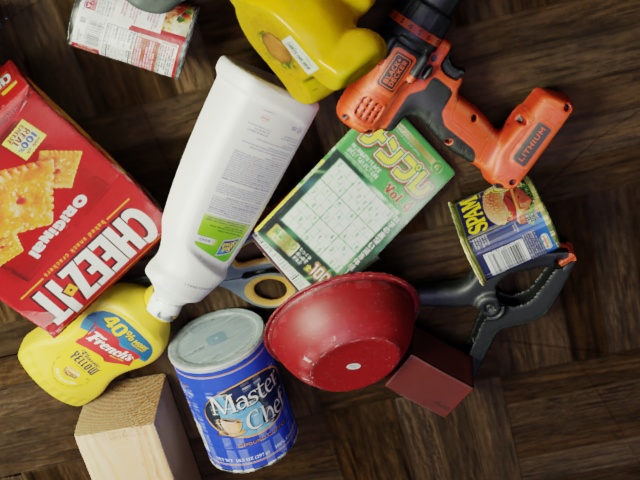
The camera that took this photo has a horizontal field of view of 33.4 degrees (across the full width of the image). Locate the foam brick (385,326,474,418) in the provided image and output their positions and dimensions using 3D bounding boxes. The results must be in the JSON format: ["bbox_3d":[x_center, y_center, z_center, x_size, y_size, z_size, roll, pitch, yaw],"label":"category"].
[{"bbox_3d":[0.113,0.136,1.103,0.078,0.051,0.053,30,121,-13],"label":"foam brick"}]

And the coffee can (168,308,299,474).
[{"bbox_3d":[-0.089,0.157,1.116,0.103,0.103,0.140,-12,119,7],"label":"coffee can"}]

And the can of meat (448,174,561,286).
[{"bbox_3d":[0.176,-0.013,1.021,0.084,0.102,0.057,-24,117,11],"label":"can of meat"}]

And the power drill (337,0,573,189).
[{"bbox_3d":[0.134,-0.146,0.970,0.187,0.057,0.185,30,108,-14],"label":"power drill"}]

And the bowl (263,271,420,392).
[{"bbox_3d":[0.028,0.101,1.049,0.162,0.055,0.162,-10,142,-8],"label":"bowl"}]

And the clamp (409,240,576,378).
[{"bbox_3d":[0.163,0.058,1.097,0.164,0.036,0.210,41,115,-20],"label":"clamp"}]

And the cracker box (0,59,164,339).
[{"bbox_3d":[-0.260,-0.030,0.969,0.164,0.072,0.213,-43,132,-1],"label":"cracker box"}]

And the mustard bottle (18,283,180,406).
[{"bbox_3d":[-0.213,0.096,1.100,0.192,0.058,0.096,-32,116,22],"label":"mustard bottle"}]

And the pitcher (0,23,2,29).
[{"bbox_3d":[-0.370,-0.131,0.878,0.145,0.243,0.149,21,112,-8],"label":"pitcher"}]

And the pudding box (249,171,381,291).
[{"bbox_3d":[-0.007,0.001,1.054,0.090,0.039,0.113,-38,111,3],"label":"pudding box"}]

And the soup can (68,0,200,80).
[{"bbox_3d":[-0.164,-0.189,0.944,0.102,0.068,0.069,17,118,-8],"label":"soup can"}]

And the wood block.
[{"bbox_3d":[-0.191,0.262,1.183,0.090,0.091,0.206,-10,119,6],"label":"wood block"}]

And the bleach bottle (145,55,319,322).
[{"bbox_3d":[-0.100,-0.037,0.988,0.102,0.068,0.251,17,108,-42],"label":"bleach bottle"}]

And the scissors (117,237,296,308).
[{"bbox_3d":[-0.111,0.050,1.106,0.202,0.016,0.096,-22,117,12],"label":"scissors"}]
